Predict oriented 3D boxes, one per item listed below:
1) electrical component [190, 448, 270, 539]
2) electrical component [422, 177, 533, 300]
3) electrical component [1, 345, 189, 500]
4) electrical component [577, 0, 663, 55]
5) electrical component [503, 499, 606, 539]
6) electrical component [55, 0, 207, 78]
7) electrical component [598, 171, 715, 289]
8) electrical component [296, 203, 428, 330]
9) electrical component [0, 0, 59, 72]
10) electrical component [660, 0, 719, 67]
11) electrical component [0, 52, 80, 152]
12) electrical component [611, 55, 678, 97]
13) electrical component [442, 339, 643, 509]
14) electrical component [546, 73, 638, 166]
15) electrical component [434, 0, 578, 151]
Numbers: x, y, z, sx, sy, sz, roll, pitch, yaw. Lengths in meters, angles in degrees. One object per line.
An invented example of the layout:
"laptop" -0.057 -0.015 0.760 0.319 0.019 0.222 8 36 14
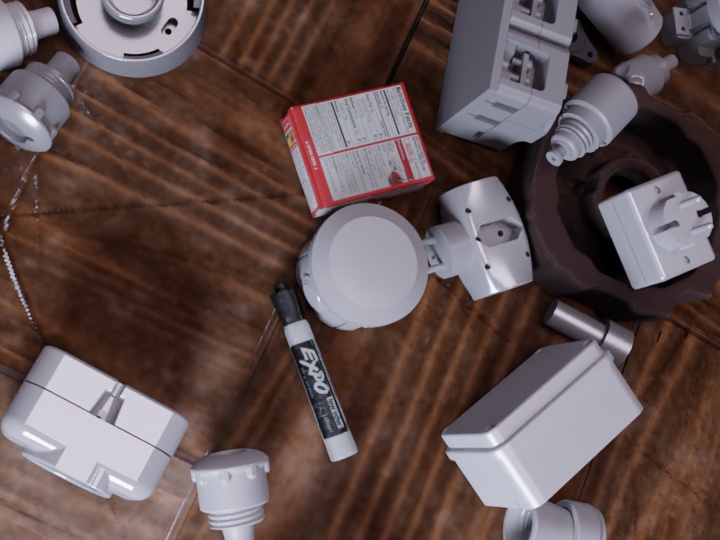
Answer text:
"electrical component" -0.076 0.141 0.654 0.048 0.048 0.062 -7 88 -22
"electrical component" 0.071 -0.017 0.742 0.079 0.043 0.077 -17 85 -23
"electrical component" -0.157 0.094 0.627 0.095 0.054 0.059 31 70 -12
"electrical component" 0.192 -0.217 0.825 0.077 0.044 0.079 40 37 -31
"electrical component" 0.131 0.175 0.723 0.055 0.045 0.045 14 74 -18
"electrical component" -0.147 -0.175 0.696 0.099 0.064 0.099 0 90 -13
"electrical component" 0.208 -0.030 0.719 0.047 0.077 0.065 -21 87 -20
"electrical component" 0.000 0.000 0.707 0.080 0.051 0.080 4 77 -20
"electrical component" -0.218 -0.146 0.661 0.062 0.048 0.048 -25 88 -30
"electrical component" 0.288 -0.198 0.854 0.078 0.057 0.058 0 79 -21
"electrical component" -0.197 -0.107 0.661 0.048 0.048 0.062 35 62 -11
"electrical component" 0.222 -0.151 0.832 0.061 0.035 0.035 -30 90 -26
"electrical component" 0.120 0.101 0.717 0.113 0.078 0.057 -36 96 -23
"electrical component" 0.156 -0.100 0.735 0.040 0.040 0.078 47 69 -6
"electrical component" 0.111 -0.171 0.764 0.062 0.089 0.150 16 74 -17
